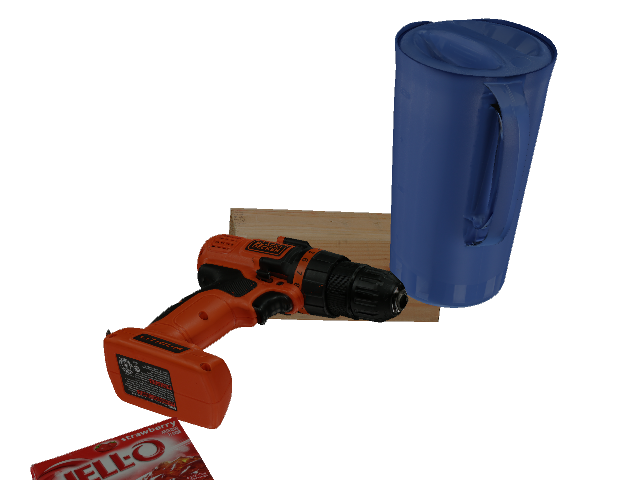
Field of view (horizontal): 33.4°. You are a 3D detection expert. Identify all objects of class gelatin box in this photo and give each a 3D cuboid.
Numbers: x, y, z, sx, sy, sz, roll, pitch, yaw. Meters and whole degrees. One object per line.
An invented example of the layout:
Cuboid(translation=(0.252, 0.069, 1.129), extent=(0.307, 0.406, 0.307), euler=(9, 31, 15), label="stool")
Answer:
Cuboid(translation=(-0.108, 0.139, 0.588), extent=(0.089, 0.030, 0.073), euler=(-15, 28, -20), label="gelatin box")

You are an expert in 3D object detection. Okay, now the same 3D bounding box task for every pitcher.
Cuboid(translation=(0.125, -0.059, 0.928), extent=(0.145, 0.243, 0.149), euler=(19, 36, 25), label="pitcher")

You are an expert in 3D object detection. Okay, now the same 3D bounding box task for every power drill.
Cuboid(translation=(-0.051, 0.061, 0.787), extent=(0.185, 0.057, 0.187), euler=(9, 31, 32), label="power drill")

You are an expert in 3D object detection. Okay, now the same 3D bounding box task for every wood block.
Cuboid(translation=(0.013, 0.025, 1.065), extent=(0.206, 0.091, 0.090), euler=(2, 17, -9), label="wood block")
